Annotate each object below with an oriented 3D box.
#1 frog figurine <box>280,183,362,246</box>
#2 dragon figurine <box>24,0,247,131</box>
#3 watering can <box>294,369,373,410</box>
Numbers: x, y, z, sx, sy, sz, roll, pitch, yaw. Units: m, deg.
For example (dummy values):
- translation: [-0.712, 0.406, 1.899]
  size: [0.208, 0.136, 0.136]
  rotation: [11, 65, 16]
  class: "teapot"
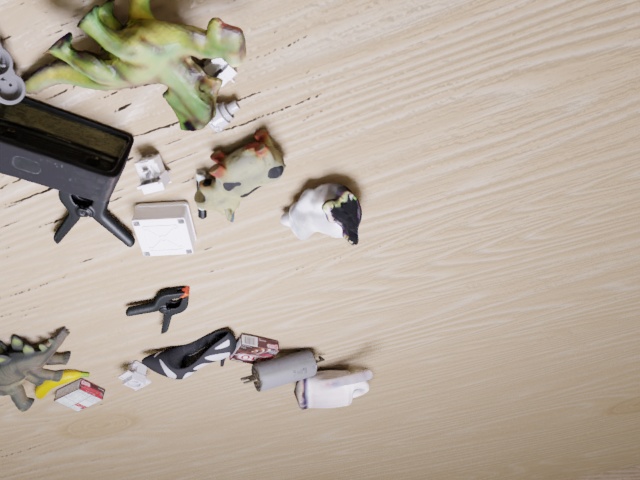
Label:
- translation: [0.003, -0.054, 1.070]
  size: [0.136, 0.124, 0.159]
  rotation: [29, 162, -39]
  class: "frog figurine"
- translation: [-0.274, -0.253, 0.808]
  size: [0.406, 0.125, 0.239]
  rotation: [-19, 130, 37]
  class: "dragon figurine"
- translation: [0.037, 0.422, 1.490]
  size: [0.224, 0.106, 0.340]
  rotation: [-3, 153, -5]
  class: "watering can"
